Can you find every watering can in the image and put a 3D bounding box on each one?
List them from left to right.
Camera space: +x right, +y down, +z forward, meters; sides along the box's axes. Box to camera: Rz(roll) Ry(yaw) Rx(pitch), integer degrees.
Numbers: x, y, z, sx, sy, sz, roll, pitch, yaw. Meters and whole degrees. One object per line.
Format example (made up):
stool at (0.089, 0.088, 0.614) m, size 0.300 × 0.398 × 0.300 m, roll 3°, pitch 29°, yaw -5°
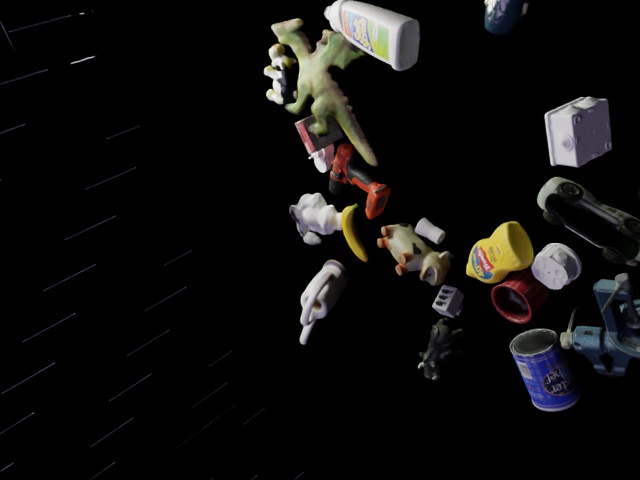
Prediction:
watering can at (0.000, 0.204, 1.724) m, size 0.104 × 0.229 × 0.339 m, roll 30°, pitch 145°, yaw 13°

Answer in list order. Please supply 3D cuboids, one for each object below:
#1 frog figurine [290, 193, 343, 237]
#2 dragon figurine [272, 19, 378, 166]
frog figurine at (0.005, -0.080, 1.598) m, size 0.159 × 0.124 × 0.136 m, roll -7°, pitch 106°, yaw 21°
dragon figurine at (0.032, -0.384, 1.242) m, size 0.413 × 0.124 × 0.237 m, roll 42°, pitch 140°, yaw 14°
